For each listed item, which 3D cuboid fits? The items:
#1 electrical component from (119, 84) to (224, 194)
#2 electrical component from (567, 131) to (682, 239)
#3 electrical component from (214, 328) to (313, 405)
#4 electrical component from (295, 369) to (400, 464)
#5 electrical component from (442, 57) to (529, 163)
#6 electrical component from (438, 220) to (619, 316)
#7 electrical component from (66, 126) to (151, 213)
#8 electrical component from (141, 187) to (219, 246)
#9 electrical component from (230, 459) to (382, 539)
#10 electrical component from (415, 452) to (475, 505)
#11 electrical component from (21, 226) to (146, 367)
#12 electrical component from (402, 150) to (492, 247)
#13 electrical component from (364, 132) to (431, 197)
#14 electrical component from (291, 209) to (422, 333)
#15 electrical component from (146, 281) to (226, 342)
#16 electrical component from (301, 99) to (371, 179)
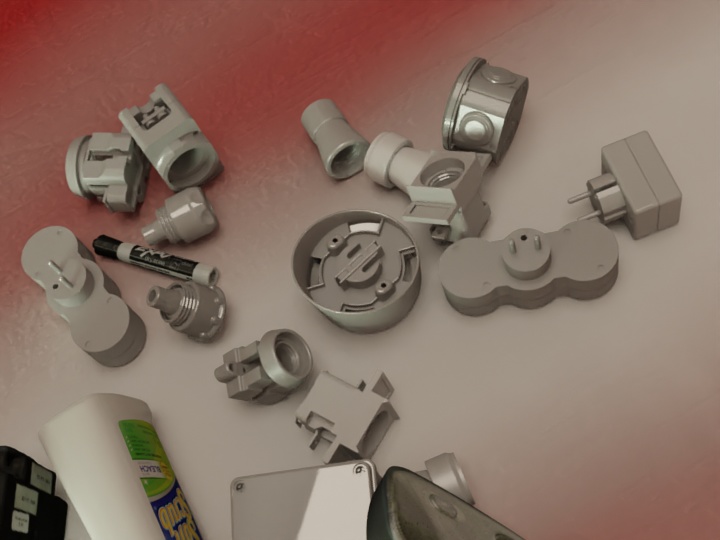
[{"bbox_3d":[-0.159,-0.107,0.929,0.050,0.089,0.055,-36,63,-5],"label":"electrical component"},{"bbox_3d":[0.203,-0.060,0.848,0.077,0.047,0.065,-21,62,3],"label":"electrical component"},{"bbox_3d":[-0.070,0.075,0.836,0.055,0.066,0.048,-32,57,35],"label":"electrical component"},{"bbox_3d":[-0.011,0.112,0.820,0.064,0.042,0.081,26,73,24],"label":"electrical component"},{"bbox_3d":[0.103,-0.131,0.887,0.051,0.080,0.080,21,72,15],"label":"electrical component"},{"bbox_3d":[0.129,-0.008,0.825,0.138,0.073,0.052,-9,64,9],"label":"electrical component"},{"bbox_3d":[-0.224,-0.091,0.955,0.057,0.058,0.078,2,67,11],"label":"electrical component"},{"bbox_3d":[-0.157,-0.042,0.924,0.062,0.043,0.043,-27,63,1],"label":"electrical component"},{"bbox_3d":[-0.034,0.200,0.775,0.109,0.056,0.108,-10,64,8],"label":"electrical component"},{"bbox_3d":[0.051,0.162,0.781,0.055,0.045,0.045,-23,63,1],"label":"electrical component"},{"bbox_3d":[-0.239,0.014,0.899,0.052,0.073,0.138,-39,63,-7],"label":"electrical component"},{"bbox_3d":[0.074,-0.057,0.861,0.042,0.063,0.081,9,49,35],"label":"electrical component"},{"bbox_3d":[0.037,-0.086,0.900,0.055,0.045,0.045,28,74,23],"label":"electrical component"},{"bbox_3d":[0.000,0.000,0.857,0.099,0.064,0.099,-5,65,11],"label":"electrical component"},{"bbox_3d":[-0.143,0.029,0.873,0.048,0.062,0.048,-22,58,40],"label":"electrical component"},{"bbox_3d":[-0.023,-0.116,0.931,0.044,0.044,0.065,-31,58,-2],"label":"electrical component"}]
